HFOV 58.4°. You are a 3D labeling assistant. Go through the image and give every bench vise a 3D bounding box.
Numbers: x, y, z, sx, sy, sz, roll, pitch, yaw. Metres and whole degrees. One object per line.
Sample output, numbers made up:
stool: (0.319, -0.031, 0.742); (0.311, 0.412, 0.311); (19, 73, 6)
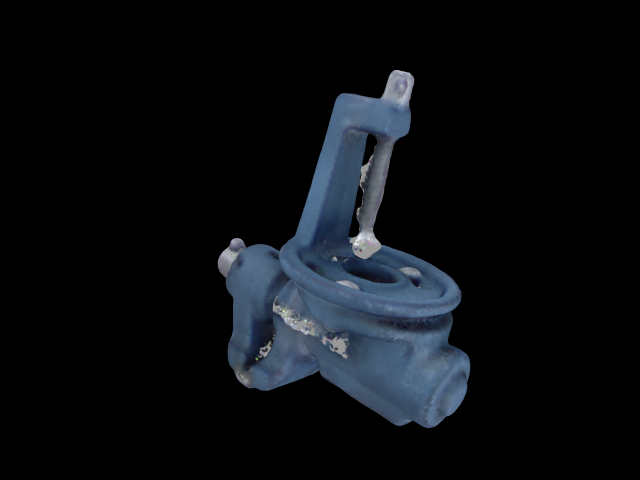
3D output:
bench vise: (-0.001, 0.003, 0.389); (0.206, 0.220, 0.122); (2, 7, 22)
